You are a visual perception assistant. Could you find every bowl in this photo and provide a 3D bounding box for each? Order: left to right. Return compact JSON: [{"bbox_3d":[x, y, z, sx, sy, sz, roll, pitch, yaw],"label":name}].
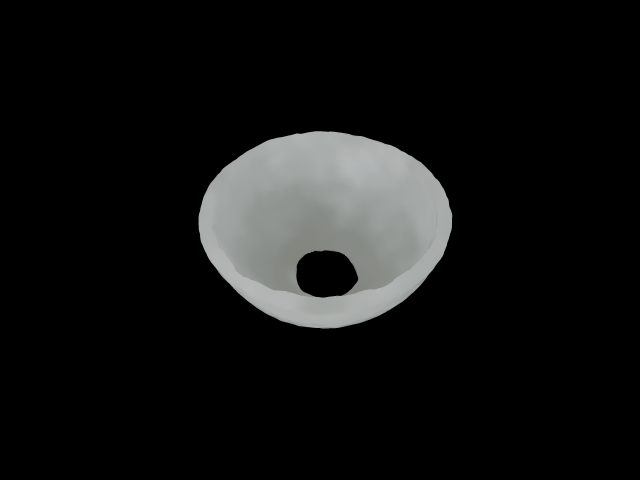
[{"bbox_3d":[0.004,0.001,0.400,0.167,0.075,0.167,0,47,0],"label":"bowl"}]
